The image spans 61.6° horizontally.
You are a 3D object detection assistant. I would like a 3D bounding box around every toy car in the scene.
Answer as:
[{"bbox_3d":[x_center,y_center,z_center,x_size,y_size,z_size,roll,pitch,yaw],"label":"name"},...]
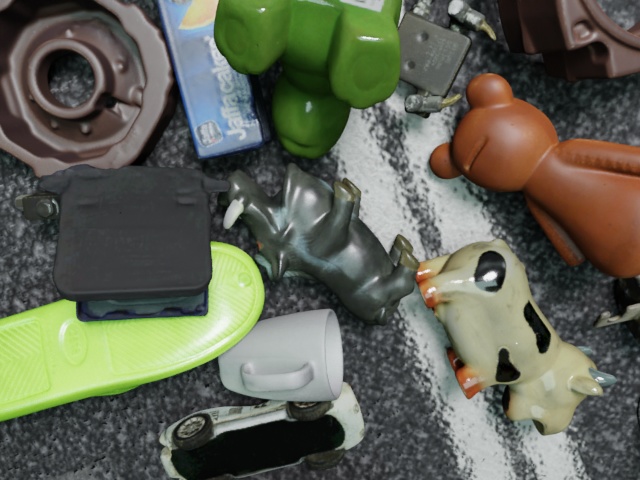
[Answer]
[{"bbox_3d":[-0.057,0.192,0.525,0.202,0.056,0.073,-15,108,5],"label":"toy car"}]

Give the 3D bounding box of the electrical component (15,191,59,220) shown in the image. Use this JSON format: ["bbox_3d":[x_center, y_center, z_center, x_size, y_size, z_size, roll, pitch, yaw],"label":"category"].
[{"bbox_3d":[-0.228,-0.032,0.472,0.094,0.063,0.021,-2,102,1],"label":"electrical component"}]

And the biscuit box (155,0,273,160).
[{"bbox_3d":[-0.092,-0.170,0.444,0.059,0.063,0.202,-13,101,3],"label":"biscuit box"}]

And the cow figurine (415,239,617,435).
[{"bbox_3d":[0.177,0.090,0.490,0.127,0.085,0.194,-25,100,12],"label":"cow figurine"}]

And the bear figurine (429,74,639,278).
[{"bbox_3d":[0.205,-0.058,0.453,0.196,0.132,0.120,40,136,23],"label":"bear figurine"}]

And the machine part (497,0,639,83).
[{"bbox_3d":[0.233,-0.232,0.390,0.201,0.087,0.201,-22,114,-7],"label":"machine part"}]

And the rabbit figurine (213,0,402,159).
[{"bbox_3d":[-0.010,-0.143,0.416,0.121,0.170,0.159,8,60,-3],"label":"rabbit figurine"}]

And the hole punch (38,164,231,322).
[{"bbox_3d":[-0.142,0.006,0.428,0.142,0.092,0.116,-2,63,-11],"label":"hole punch"}]

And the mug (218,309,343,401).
[{"bbox_3d":[-0.039,0.112,0.485,0.107,0.109,0.080,-7,101,14],"label":"mug"}]

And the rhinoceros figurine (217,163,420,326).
[{"bbox_3d":[-0.001,-0.001,0.478,0.190,0.073,0.112,38,106,-7],"label":"rhinoceros figurine"}]

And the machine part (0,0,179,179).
[{"bbox_3d":[-0.209,-0.135,0.456,0.179,0.056,0.179,0,102,-1],"label":"machine part"}]

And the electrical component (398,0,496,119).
[{"bbox_3d":[0.095,-0.154,0.445,0.078,0.045,0.102,33,108,6],"label":"electrical component"}]

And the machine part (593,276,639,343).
[{"bbox_3d":[0.367,0.043,0.480,0.243,0.079,0.079,-17,101,3],"label":"machine part"}]
